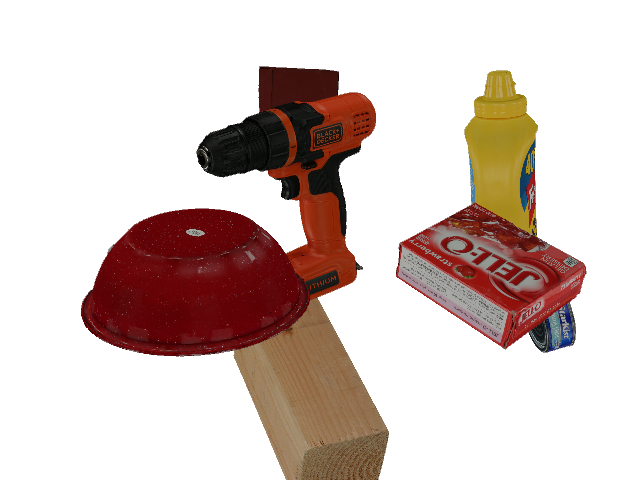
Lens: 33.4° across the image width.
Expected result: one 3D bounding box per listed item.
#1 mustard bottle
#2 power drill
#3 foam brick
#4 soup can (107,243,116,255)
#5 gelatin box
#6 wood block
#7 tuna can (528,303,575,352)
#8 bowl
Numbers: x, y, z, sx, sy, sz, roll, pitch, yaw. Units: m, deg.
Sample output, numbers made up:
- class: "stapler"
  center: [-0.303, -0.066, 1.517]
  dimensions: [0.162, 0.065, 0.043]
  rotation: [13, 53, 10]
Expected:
- class: "mustard bottle"
  center: [0.147, -0.040, 0.860]
  dimensions: [0.058, 0.191, 0.096]
  rotation: [0, 18, 18]
- class: "power drill"
  center: [-0.027, -0.033, 0.975]
  dimensions: [0.184, 0.188, 0.057]
  rotation: [-19, 33, -32]
- class: "foam brick"
  center: [-0.024, -0.161, 1.162]
  dimensions: [0.078, 0.051, 0.053]
  rotation: [0, 11, -18]
- class: "soup can"
  center: [-0.189, 0.057, 1.125]
  dimensions: [0.068, 0.102, 0.068]
  rotation: [2, 23, -1]
- class: "gelatin box"
  center: [0.102, 0.018, 0.645]
  dimensions: [0.073, 0.030, 0.089]
  rotation: [-27, 46, -37]
- class: "wood block"
  center: [-0.015, 0.158, 1.112]
  dimensions: [0.090, 0.090, 0.206]
  rotation: [-9, 43, -20]
- class: "tuna can"
  center: [0.256, 0.083, 1.209]
  dimensions: [0.033, 0.086, 0.086]
  rotation: [-15, 2, -6]
- class: "bowl"
  center: [-0.088, 0.019, 0.746]
  dimensions: [0.162, 0.055, 0.162]
  rotation: [-1, 23, 0]
